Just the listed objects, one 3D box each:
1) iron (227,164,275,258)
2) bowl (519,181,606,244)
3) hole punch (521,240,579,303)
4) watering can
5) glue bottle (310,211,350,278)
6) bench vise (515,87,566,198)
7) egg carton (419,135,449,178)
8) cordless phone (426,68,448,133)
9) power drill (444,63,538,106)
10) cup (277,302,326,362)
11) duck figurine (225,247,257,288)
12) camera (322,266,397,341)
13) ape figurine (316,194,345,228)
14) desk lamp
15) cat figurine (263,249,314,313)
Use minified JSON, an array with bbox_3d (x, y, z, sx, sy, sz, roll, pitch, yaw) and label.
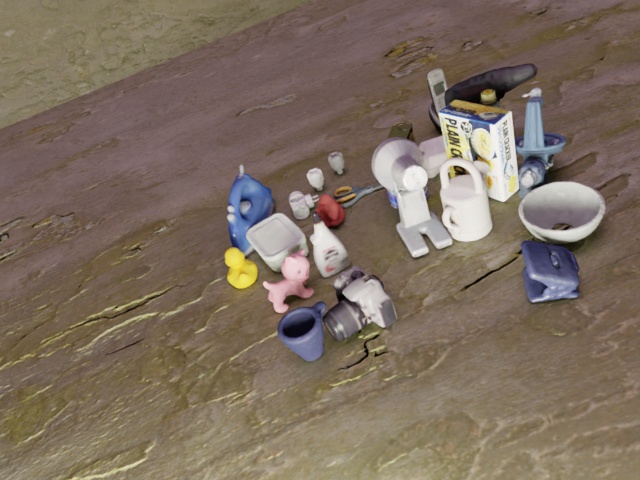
[{"bbox_3d":[-0.206,-0.080,1.522,0.118,0.142,0.258,-10,39,15],"label":"iron"},{"bbox_3d":[0.503,-0.045,1.194,0.167,0.075,0.167,-13,39,11],"label":"bowl"},{"bbox_3d":[0.440,0.052,1.095,0.101,0.091,0.108,-10,39,15],"label":"hole punch"},{"bbox_3d":[0.317,-0.105,1.258,0.100,0.194,0.173,-2,42,24],"label":"watering can"},{"bbox_3d":[0.012,0.005,1.290,0.078,0.173,0.037,-29,38,-8],"label":"glue bottle"},{"bbox_3d":[0.493,-0.214,1.283,0.121,0.220,0.207,-9,40,16],"label":"bench vise"},{"bbox_3d":[0.326,-0.224,1.499,0.150,0.069,0.107,-18,38,5],"label":"egg carton"},{"bbox_3d":[0.370,-0.405,1.600,0.148,0.185,0.094,-30,38,-10],"label":"cordless phone"},{"bbox_3d":[0.442,-0.341,1.470,0.229,0.209,0.075,-4,41,22],"label":"power drill"},{"bbox_3d":[-0.021,0.187,1.149,0.091,0.095,0.118,20,54,41],"label":"cup"},{"bbox_3d":[-0.200,0.060,1.396,0.077,0.086,0.104,-26,38,-5],"label":"duck figurine"},{"bbox_3d":[0.064,0.130,1.173,0.137,0.101,0.142,-33,39,-15],"label":"camera"},{"bbox_3d":[0.022,-0.077,1.449,0.076,0.092,0.077,-28,38,-8],"label":"ape figurine"},{"bbox_3d":[0.208,-0.108,1.298,0.118,0.214,0.203,-22,38,0],"label":"desk lamp"},{"bbox_3d":[-0.069,0.082,1.281,0.128,0.118,0.067,-31,39,-12],"label":"cat figurine"}]
